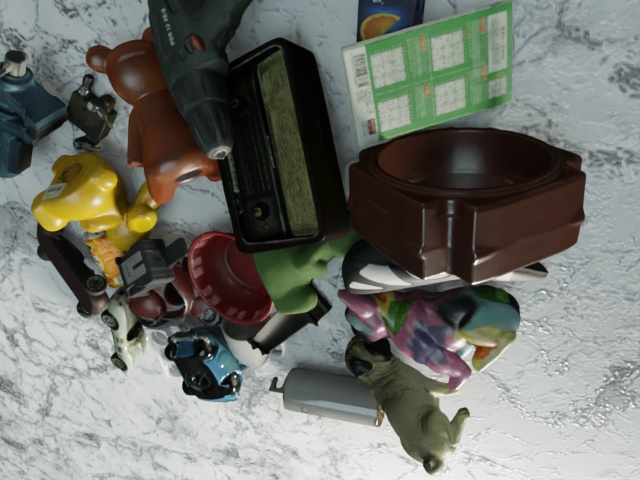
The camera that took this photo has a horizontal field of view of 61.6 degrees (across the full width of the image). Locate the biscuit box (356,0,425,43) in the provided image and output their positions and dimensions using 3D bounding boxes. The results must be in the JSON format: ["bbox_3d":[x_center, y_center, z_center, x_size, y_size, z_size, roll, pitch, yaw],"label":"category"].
[{"bbox_3d":[0.074,-0.240,0.555,0.063,0.059,0.202,11,127,14],"label":"biscuit box"}]

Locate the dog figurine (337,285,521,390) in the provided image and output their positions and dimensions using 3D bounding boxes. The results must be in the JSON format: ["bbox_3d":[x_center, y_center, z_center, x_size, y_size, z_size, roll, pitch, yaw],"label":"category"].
[{"bbox_3d":[0.137,0.097,0.745,0.219,0.108,0.191,32,130,0],"label":"dog figurine"}]

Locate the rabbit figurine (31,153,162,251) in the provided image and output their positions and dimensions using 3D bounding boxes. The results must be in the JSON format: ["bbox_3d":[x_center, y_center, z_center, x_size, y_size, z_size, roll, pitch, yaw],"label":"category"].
[{"bbox_3d":[-0.316,-0.052,0.827,0.162,0.122,0.173,-13,137,15],"label":"rabbit figurine"}]

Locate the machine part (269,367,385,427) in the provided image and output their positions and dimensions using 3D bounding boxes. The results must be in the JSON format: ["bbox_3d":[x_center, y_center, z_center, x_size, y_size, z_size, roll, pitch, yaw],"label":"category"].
[{"bbox_3d":[0.026,0.270,0.927,0.243,0.079,0.079,5,125,17],"label":"machine part"}]

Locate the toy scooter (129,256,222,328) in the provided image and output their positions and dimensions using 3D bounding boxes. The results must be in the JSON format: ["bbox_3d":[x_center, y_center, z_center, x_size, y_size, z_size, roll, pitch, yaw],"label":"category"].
[{"bbox_3d":[-0.252,0.081,0.906,0.184,0.075,0.135,-1,122,19],"label":"toy scooter"}]

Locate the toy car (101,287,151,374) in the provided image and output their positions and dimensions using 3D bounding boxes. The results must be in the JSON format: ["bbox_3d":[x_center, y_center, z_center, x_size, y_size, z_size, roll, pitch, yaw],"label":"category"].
[{"bbox_3d":[-0.359,0.171,1.011,0.056,0.073,0.201,15,128,12],"label":"toy car"}]

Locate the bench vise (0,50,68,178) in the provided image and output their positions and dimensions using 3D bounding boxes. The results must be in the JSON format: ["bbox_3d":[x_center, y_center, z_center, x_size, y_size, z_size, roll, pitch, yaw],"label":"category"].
[{"bbox_3d":[-0.487,-0.202,0.755,0.240,0.129,0.223,35,144,-4],"label":"bench vise"}]

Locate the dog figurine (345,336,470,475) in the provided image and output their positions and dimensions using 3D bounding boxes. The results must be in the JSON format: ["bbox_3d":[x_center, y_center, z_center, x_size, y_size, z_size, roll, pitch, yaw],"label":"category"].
[{"bbox_3d":[0.114,0.246,0.823,0.190,0.172,0.121,26,118,-7],"label":"dog figurine"}]

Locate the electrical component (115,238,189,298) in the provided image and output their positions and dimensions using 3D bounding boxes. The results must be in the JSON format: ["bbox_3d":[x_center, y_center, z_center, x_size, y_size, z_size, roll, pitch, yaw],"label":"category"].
[{"bbox_3d":[-0.260,0.037,0.835,0.119,0.047,0.075,-26,77,32],"label":"electrical component"}]

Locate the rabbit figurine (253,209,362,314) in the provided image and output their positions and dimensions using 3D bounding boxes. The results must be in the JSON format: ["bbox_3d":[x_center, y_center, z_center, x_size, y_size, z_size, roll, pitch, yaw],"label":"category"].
[{"bbox_3d":[-0.002,-0.002,0.744,0.170,0.121,0.159,-18,110,11],"label":"rabbit figurine"}]

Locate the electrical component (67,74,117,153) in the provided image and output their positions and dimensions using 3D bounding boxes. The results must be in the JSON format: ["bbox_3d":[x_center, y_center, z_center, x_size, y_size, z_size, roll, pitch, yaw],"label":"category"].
[{"bbox_3d":[-0.328,-0.174,0.770,0.078,0.045,0.102,42,128,-12],"label":"electrical component"}]

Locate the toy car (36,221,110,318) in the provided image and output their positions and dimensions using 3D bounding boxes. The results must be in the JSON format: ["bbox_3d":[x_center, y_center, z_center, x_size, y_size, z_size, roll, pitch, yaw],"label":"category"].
[{"bbox_3d":[-0.434,0.045,0.941,0.202,0.053,0.089,48,136,16],"label":"toy car"}]

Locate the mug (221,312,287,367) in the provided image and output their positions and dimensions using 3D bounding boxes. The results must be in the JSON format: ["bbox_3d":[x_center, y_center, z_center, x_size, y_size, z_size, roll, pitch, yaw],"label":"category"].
[{"bbox_3d":[-0.106,0.169,0.913,0.110,0.081,0.107,12,138,13],"label":"mug"}]

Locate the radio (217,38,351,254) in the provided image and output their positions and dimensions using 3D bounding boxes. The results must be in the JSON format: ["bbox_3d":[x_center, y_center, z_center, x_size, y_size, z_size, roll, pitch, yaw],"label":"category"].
[{"bbox_3d":[-0.053,-0.102,0.634,0.131,0.073,0.229,-12,88,30],"label":"radio"}]

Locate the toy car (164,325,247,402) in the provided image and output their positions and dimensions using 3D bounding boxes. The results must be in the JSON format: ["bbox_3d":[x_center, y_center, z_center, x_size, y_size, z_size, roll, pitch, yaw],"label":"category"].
[{"bbox_3d":[-0.197,0.206,0.953,0.109,0.103,0.161,-11,119,23],"label":"toy car"}]

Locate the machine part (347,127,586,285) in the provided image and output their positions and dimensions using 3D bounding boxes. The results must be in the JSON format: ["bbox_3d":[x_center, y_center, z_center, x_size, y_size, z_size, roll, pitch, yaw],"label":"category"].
[{"bbox_3d":[0.145,-0.049,0.554,0.201,0.201,0.087,-16,119,-22],"label":"machine part"}]

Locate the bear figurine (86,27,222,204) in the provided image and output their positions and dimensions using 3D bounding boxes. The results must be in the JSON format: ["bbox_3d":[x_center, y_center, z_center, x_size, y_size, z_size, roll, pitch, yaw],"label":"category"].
[{"bbox_3d":[-0.213,-0.162,0.705,0.196,0.120,0.132,62,170,5],"label":"bear figurine"}]

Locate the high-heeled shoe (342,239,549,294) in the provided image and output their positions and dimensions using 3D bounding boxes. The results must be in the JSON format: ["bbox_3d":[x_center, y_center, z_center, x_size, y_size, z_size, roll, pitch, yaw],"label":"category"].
[{"bbox_3d":[0.156,0.046,0.687,0.249,0.086,0.145,21,123,-12],"label":"high-heeled shoe"}]

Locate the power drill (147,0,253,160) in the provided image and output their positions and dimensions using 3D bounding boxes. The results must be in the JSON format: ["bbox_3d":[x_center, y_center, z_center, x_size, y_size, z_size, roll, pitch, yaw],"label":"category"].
[{"bbox_3d":[-0.091,-0.228,0.570,0.207,0.086,0.232,-40,67,31],"label":"power drill"}]

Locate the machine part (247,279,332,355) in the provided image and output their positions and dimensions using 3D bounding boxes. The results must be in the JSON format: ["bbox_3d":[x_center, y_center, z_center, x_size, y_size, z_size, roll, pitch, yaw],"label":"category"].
[{"bbox_3d":[-0.050,0.127,0.841,0.139,0.039,0.084,-38,116,-7],"label":"machine part"}]
